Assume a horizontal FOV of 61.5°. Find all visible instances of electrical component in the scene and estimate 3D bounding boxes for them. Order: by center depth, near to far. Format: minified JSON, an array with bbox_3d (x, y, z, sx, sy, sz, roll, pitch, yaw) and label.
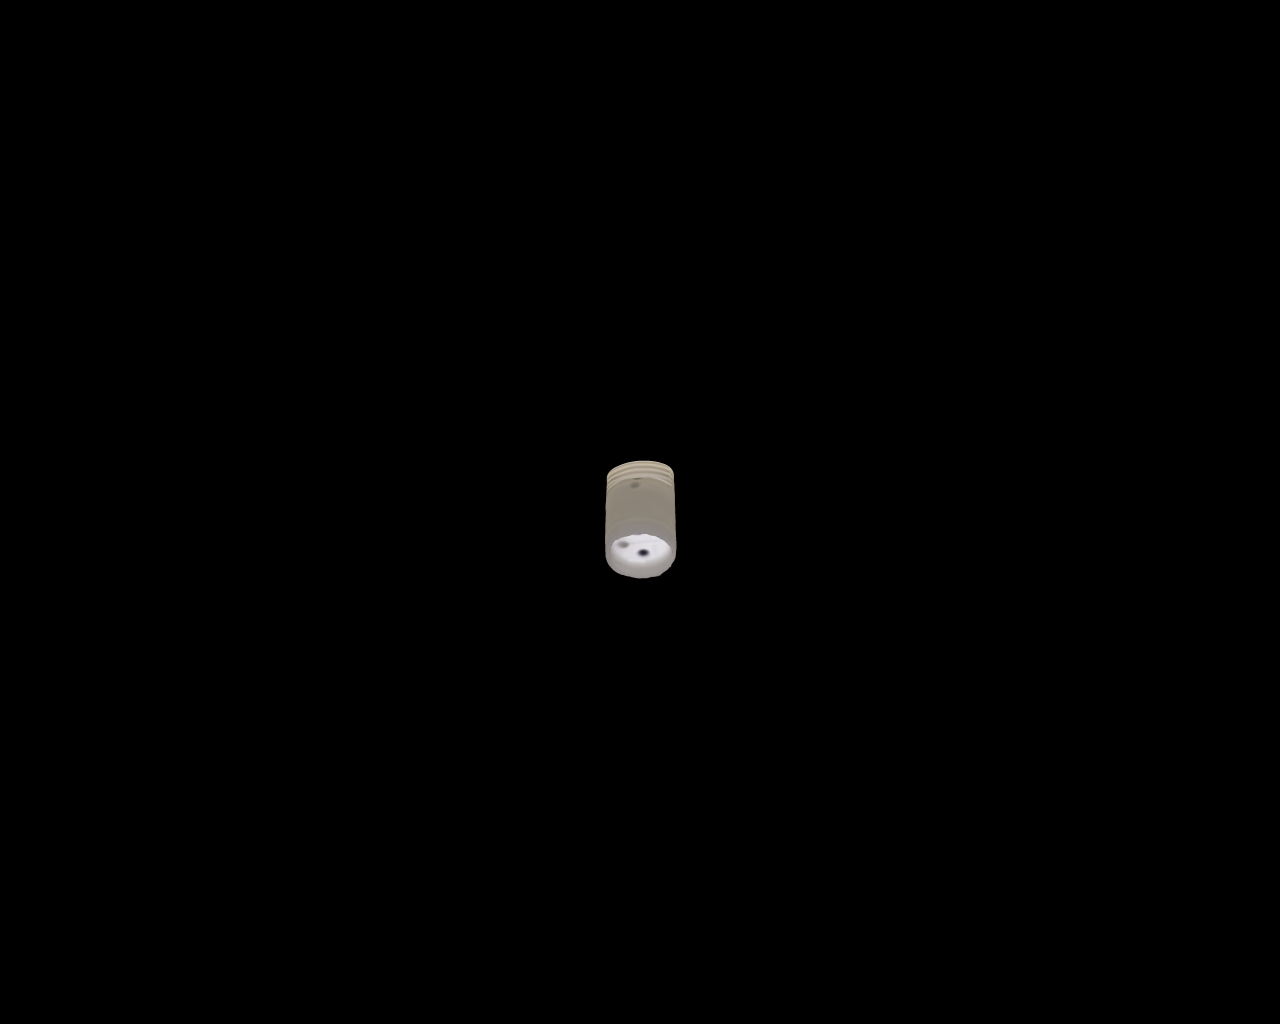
[{"bbox_3d":[0.001,-0.003,0.650,0.043,0.081,0.043,0,-43,0],"label":"electrical component"}]
